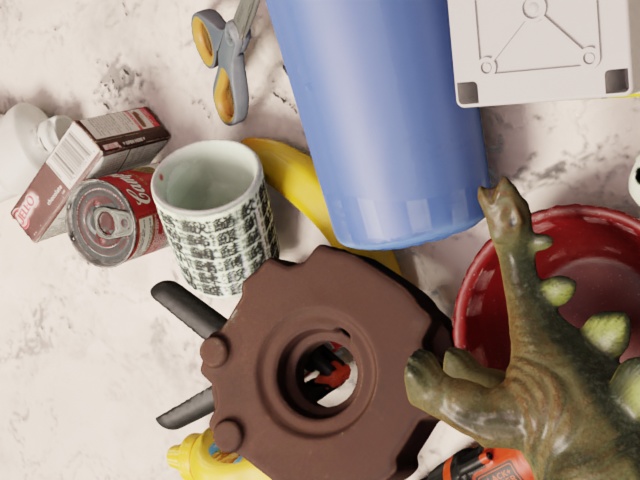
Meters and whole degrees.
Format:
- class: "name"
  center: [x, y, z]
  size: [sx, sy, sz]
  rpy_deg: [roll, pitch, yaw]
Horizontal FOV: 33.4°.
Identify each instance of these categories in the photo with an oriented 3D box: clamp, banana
- class: "clamp"
  center: [-0.061, 0.105, 0.819]
  size: [0.172, 0.039, 0.120]
  rpy_deg: [14, 111, 26]
- class: "banana"
  center: [0.010, -0.005, 0.786]
  size: [0.070, 0.037, 0.198]
  rpy_deg: [-35, 84, 32]

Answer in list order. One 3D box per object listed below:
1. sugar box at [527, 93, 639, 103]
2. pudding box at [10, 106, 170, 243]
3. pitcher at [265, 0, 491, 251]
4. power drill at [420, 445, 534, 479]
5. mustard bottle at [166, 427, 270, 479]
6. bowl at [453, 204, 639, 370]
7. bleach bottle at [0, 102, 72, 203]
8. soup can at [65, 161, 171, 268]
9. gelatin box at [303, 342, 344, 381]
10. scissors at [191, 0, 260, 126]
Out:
- class: "sugar box"
  center: [0.197, -0.132, 0.636]
  size: [0.177, 0.048, 0.093]
  rpy_deg: [3, 104, 34]
- class: "pudding box"
  center: [-0.184, -0.053, 0.858]
  size: [0.039, 0.089, 0.114]
  rpy_deg: [50, 121, 8]
- class: "pitcher"
  center: [0.032, -0.122, 0.699]
  size: [0.145, 0.149, 0.243]
  rpy_deg: [-10, 101, 16]
- class: "power drill"
  center: [0.155, 0.225, 0.749]
  size: [0.185, 0.057, 0.188]
  rpy_deg: [-39, 83, 39]
- class: "mustard bottle"
  center: [-0.040, 0.174, 0.829]
  size: [0.192, 0.096, 0.058]
  rpy_deg: [-2, 103, 31]
- class: "bowl"
  center: [0.169, 0.057, 0.678]
  size: [0.162, 0.055, 0.162]
  rpy_deg: [2, 94, 27]
- class: "bleach bottle"
  center: [-0.319, -0.076, 0.950]
  size: [0.251, 0.068, 0.102]
  rpy_deg: [-12, 96, 30]
- class: "soup can"
  center: [-0.139, -0.023, 0.831]
  size: [0.069, 0.102, 0.068]
  rpy_deg: [9, 107, 29]
- class: "gelatin box"
  center: [-0.026, 0.073, 0.833]
  size: [0.073, 0.030, 0.089]
  rpy_deg: [50, 122, 8]
- class: "scissors"
  center: [-0.066, -0.154, 0.742]
  size: [0.096, 0.016, 0.202]
  rpy_deg: [63, 161, 22]
